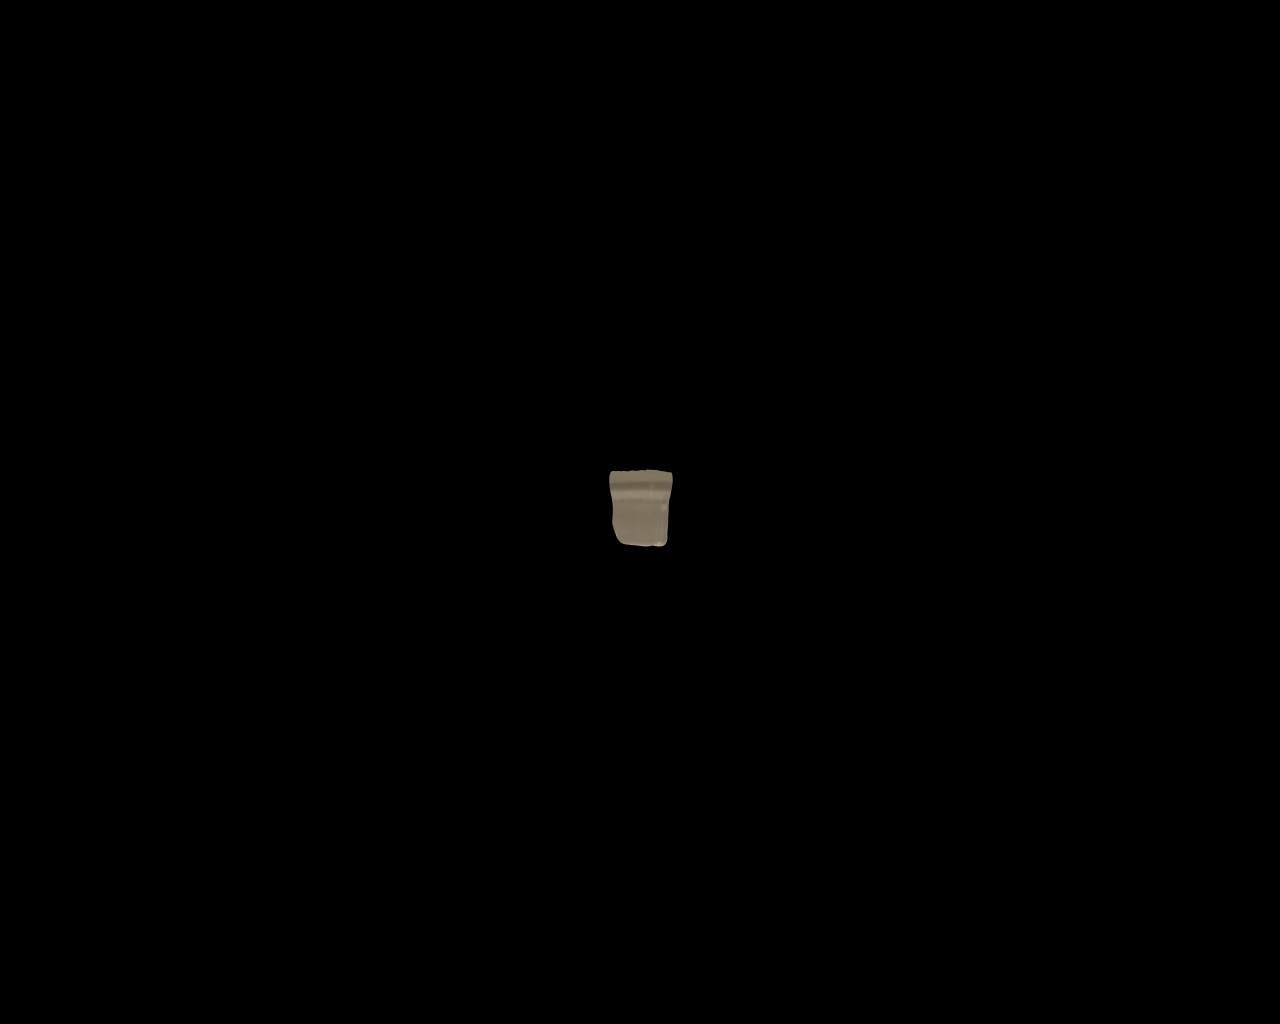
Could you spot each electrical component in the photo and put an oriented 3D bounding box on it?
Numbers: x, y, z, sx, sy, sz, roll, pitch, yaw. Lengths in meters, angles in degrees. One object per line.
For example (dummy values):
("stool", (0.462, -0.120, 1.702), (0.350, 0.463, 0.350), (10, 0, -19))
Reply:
("electrical component", (0.001, -0.003, 0.650), (0.040, 0.046, 0.040), (0, -2, 0))
